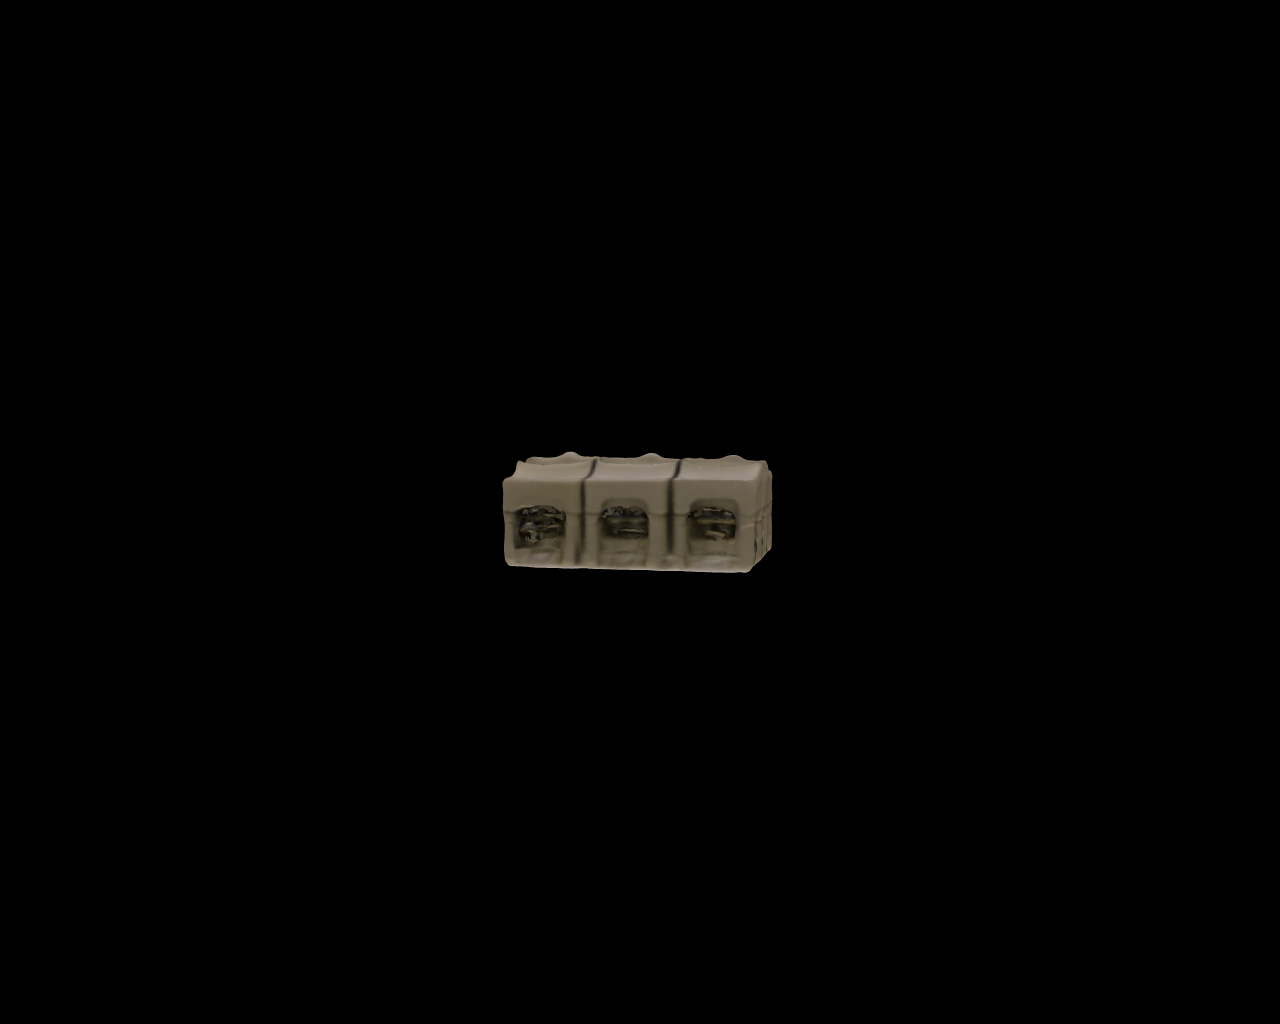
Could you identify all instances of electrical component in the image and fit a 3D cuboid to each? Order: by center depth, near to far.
[{"bbox_3d":[0.001,-0.003,0.650,0.150,0.061,0.089,2,8,14],"label":"electrical component"}]
